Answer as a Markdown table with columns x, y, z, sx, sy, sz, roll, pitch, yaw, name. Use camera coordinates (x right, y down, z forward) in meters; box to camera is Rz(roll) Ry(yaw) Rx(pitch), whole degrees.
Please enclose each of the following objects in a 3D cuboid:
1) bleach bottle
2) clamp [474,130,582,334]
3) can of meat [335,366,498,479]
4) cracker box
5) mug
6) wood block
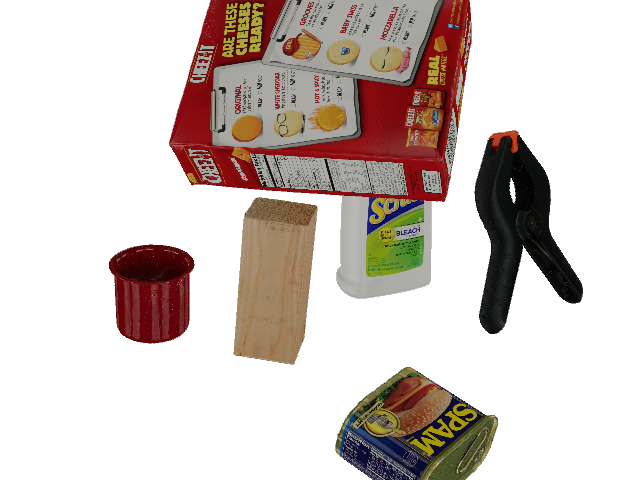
| x | y | z | sx | sy | sz | roll | pitch | yaw | name |
| --- | --- | --- | --- | --- | --- | --- | --- | --- | --- |
| 0.063 | -0.070 | 1.096 | 0.102 | 0.251 | 0.068 | -10 | 22 | -16 | bleach bottle |
| 0.165 | -0.005 | 0.920 | 0.120 | 0.171 | 0.039 | -27 | 11 | -40 | clamp |
| 0.074 | 0.153 | 0.829 | 0.084 | 0.057 | 0.101 | 31 | 39 | 29 | can of meat |
| 0.006 | -0.119 | 0.854 | 0.214 | 0.164 | 0.072 | 4 | -29 | 13 | cracker box |
| -0.195 | 0.057 | 1.194 | 0.093 | 0.081 | 0.117 | -20 | 35 | -39 | mug |
| -0.063 | 0.055 | 1.484 | 0.090 | 0.206 | 0.090 | 8 | 22 | 5 | wood block |
